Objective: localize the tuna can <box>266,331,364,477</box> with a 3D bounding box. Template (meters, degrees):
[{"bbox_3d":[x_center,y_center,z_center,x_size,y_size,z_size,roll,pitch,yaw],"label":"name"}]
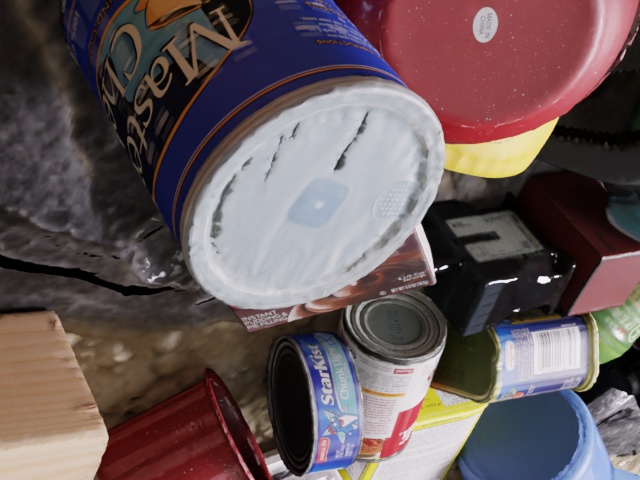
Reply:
[{"bbox_3d":[-0.004,0.099,0.650,0.033,0.086,0.086,-4,135,-20],"label":"tuna can"}]

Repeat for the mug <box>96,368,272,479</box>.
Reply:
[{"bbox_3d":[-0.081,0.136,0.648,0.081,0.093,0.117,-27,179,0],"label":"mug"}]

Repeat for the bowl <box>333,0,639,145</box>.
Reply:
[{"bbox_3d":[0.069,-0.101,0.456,0.162,0.055,0.162,0,123,-1],"label":"bowl"}]

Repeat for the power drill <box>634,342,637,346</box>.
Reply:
[{"bbox_3d":[0.354,0.039,0.875,0.184,0.057,0.188,-6,135,-31],"label":"power drill"}]

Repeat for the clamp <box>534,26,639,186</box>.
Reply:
[{"bbox_3d":[0.205,-0.073,0.574,0.210,0.164,0.036,-19,-168,22],"label":"clamp"}]

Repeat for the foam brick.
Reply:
[{"bbox_3d":[0.163,0.000,0.676,0.052,0.078,0.051,-7,138,-30],"label":"foam brick"}]

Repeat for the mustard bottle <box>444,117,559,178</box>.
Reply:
[{"bbox_3d":[0.107,-0.121,0.516,0.096,0.058,0.192,10,125,-31],"label":"mustard bottle"}]

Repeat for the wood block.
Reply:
[{"bbox_3d":[-0.217,0.099,0.493,0.205,0.091,0.090,-2,132,-35],"label":"wood block"}]

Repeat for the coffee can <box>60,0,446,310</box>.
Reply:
[{"bbox_3d":[-0.031,-0.057,0.416,0.102,0.140,0.103,-20,141,-18],"label":"coffee can"}]

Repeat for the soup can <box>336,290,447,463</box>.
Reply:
[{"bbox_3d":[0.037,0.085,0.684,0.068,0.068,0.102,-12,138,-26],"label":"soup can"}]

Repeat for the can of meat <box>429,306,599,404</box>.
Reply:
[{"bbox_3d":[0.117,0.071,0.703,0.083,0.102,0.057,-4,95,-30],"label":"can of meat"}]

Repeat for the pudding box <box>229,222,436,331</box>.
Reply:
[{"bbox_3d":[-0.004,0.001,0.559,0.113,0.039,0.090,-17,144,8],"label":"pudding box"}]

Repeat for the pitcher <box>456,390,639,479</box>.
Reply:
[{"bbox_3d":[0.200,0.212,0.889,0.149,0.145,0.242,-35,140,-5],"label":"pitcher"}]

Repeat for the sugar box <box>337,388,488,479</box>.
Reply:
[{"bbox_3d":[0.051,0.173,0.811,0.093,0.048,0.176,-7,139,-31],"label":"sugar box"}]

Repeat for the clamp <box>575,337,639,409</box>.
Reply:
[{"bbox_3d":[0.242,0.105,0.852,0.039,0.120,0.171,-35,126,-32],"label":"clamp"}]
